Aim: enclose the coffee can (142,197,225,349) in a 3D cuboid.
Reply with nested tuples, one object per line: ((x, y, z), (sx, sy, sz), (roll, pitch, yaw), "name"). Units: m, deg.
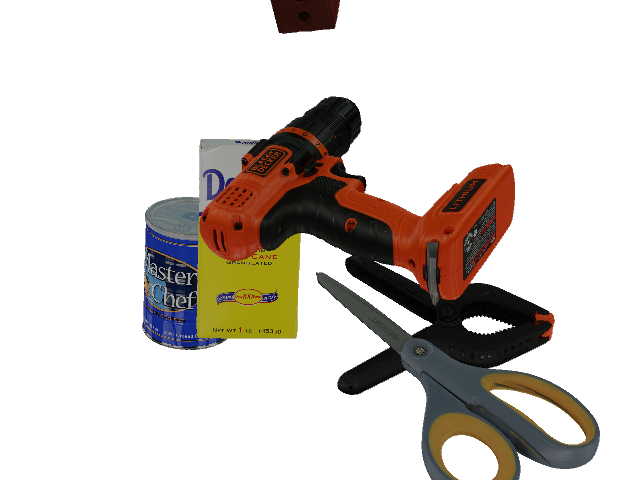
((-0.145, 0.035, 1.185), (0.103, 0.140, 0.103), (5, 24, -2), "coffee can")

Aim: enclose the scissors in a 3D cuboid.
((0.048, 0.077, 0.569), (0.202, 0.016, 0.096), (23, 46, 33), "scissors")

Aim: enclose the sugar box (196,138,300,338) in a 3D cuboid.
((-0.064, -0.001, 0.958), (0.093, 0.176, 0.048), (0, 15, -6), "sugar box")

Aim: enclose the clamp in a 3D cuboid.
((0.115, 0.087, 1.018), (0.210, 0.164, 0.036), (6, -42, 9), "clamp")

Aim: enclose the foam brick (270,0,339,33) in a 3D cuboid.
((-0.016, -0.226, 0.926), (0.053, 0.051, 0.078), (-3, -40, 12), "foam brick")

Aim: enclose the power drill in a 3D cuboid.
((0.035, -0.034, 0.743), (0.188, 0.057, 0.184), (14, 43, 28), "power drill")
